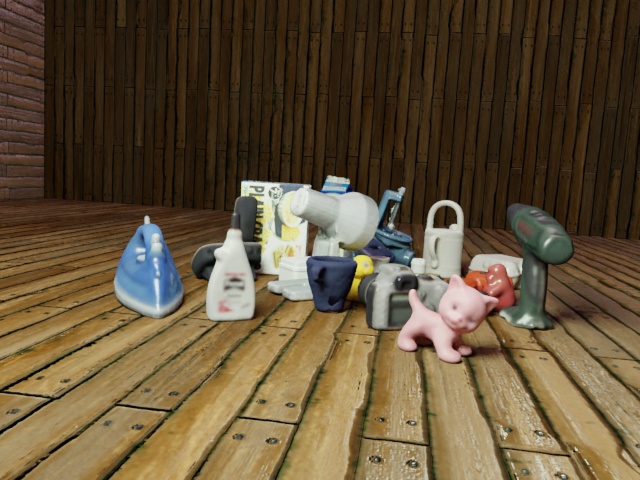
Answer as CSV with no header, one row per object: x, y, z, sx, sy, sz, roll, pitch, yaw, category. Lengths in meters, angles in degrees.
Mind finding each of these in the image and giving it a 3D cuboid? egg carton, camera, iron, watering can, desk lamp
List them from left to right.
-0.294,0.038,1.005,0.119,0.141,0.257,1,7,-23,iron
0.011,0.004,1.145,0.204,0.213,0.117,-2,8,-38,desk lamp
0.132,0.088,0.975,0.143,0.101,0.136,1,7,-20,camera
0.320,-0.005,1.476,0.100,0.194,0.173,5,7,11,watering can
0.437,0.075,1.383,0.107,0.069,0.150,0,7,-27,egg carton

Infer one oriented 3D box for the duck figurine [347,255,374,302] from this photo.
0.086,0.073,1.145,0.077,0.086,0.105,7,7,25,duck figurine

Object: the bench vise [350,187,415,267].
0.159,-0.037,1.554,0.207,0.220,0.121,4,7,6,bench vise

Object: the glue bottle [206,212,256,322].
-0.139,0.042,0.914,0.078,0.173,0.037,0,8,-28,glue bottle

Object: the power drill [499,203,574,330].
0.372,0.043,1.016,0.075,0.208,0.229,3,7,-2,power drill

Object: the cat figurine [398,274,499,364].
0.177,0.103,0.796,0.127,0.118,0.067,8,8,36,cat figurine

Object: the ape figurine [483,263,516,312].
0.339,0.090,1.102,0.075,0.092,0.078,8,8,32,ape figurine

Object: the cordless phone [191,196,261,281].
-0.198,-0.005,1.240,0.148,0.185,0.093,-2,9,-39,cordless phone

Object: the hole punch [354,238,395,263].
0.132,0.038,1.453,0.100,0.091,0.109,10,9,43,hole punch

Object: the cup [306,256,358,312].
0.013,0.081,1.002,0.091,0.095,0.118,6,7,23,cup
